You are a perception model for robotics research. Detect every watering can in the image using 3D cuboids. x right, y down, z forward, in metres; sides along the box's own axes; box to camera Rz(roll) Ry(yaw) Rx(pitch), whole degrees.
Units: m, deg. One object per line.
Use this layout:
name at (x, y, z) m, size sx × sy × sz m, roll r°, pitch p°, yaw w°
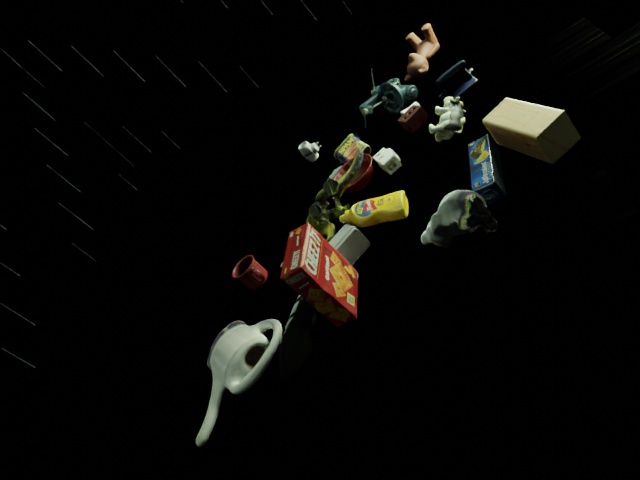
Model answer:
watering can at (-0.232, 0.341, 1.340) m, size 0.351 × 0.102 × 0.225 m, roll -51°, pitch 28°, yaw -16°

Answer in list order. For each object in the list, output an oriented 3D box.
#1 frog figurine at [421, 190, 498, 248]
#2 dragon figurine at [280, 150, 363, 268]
frog figurine at (0.300, -0.047, 1.175) m, size 0.139 × 0.122 × 0.158 m, roll -22°, pitch 4°, yaw -34°
dragon figurine at (0.005, -0.079, 1.568) m, size 0.417 × 0.122 × 0.240 m, roll -59°, pitch 11°, yaw -25°
